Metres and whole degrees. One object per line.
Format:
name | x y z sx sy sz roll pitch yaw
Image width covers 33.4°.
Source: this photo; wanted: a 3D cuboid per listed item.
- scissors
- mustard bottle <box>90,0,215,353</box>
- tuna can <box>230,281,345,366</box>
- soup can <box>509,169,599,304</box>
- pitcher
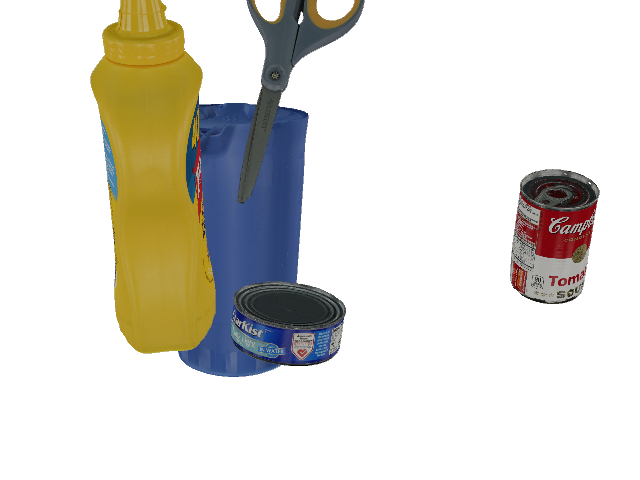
scissors | -0.013 -0.122 0.761 0.096 0.202 0.016 -1 -17 -4
mustard bottle | -0.090 -0.041 0.576 0.058 0.192 0.096 -3 30 -5
tuna can | -0.025 0.062 0.809 0.086 0.034 0.086 7 19 -3
soup can | 0.207 -0.003 0.952 0.068 0.102 0.068 0 32 0
pitcher | -0.074 -0.006 0.994 0.149 0.243 0.145 -4 16 -20
